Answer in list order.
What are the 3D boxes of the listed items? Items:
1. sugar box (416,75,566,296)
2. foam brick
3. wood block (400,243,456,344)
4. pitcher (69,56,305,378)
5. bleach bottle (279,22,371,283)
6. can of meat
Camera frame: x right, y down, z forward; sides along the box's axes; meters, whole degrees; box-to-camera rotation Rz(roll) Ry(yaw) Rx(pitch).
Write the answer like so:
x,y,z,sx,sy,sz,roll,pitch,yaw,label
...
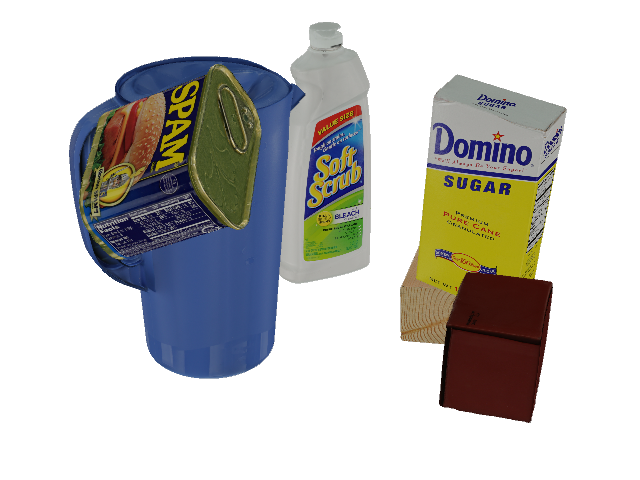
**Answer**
x,y,z,sx,sy,sz,roll,pitch,yaw,label
0.128,-0.031,0.826,0.093,0.176,0.048,22,44,26,sugar box
0.100,0.058,0.605,0.053,0.051,0.078,8,23,15,foam brick
0.183,0.072,1.622,0.091,0.090,0.206,3,22,13,wood block
-0.099,-0.014,0.843,0.149,0.243,0.145,8,28,11,pitcher
-0.001,-0.086,1.046,0.102,0.251,0.068,-12,29,-19,bleach bottle
-0.087,-0.044,0.620,0.084,0.102,0.057,-16,-45,23,can of meat
